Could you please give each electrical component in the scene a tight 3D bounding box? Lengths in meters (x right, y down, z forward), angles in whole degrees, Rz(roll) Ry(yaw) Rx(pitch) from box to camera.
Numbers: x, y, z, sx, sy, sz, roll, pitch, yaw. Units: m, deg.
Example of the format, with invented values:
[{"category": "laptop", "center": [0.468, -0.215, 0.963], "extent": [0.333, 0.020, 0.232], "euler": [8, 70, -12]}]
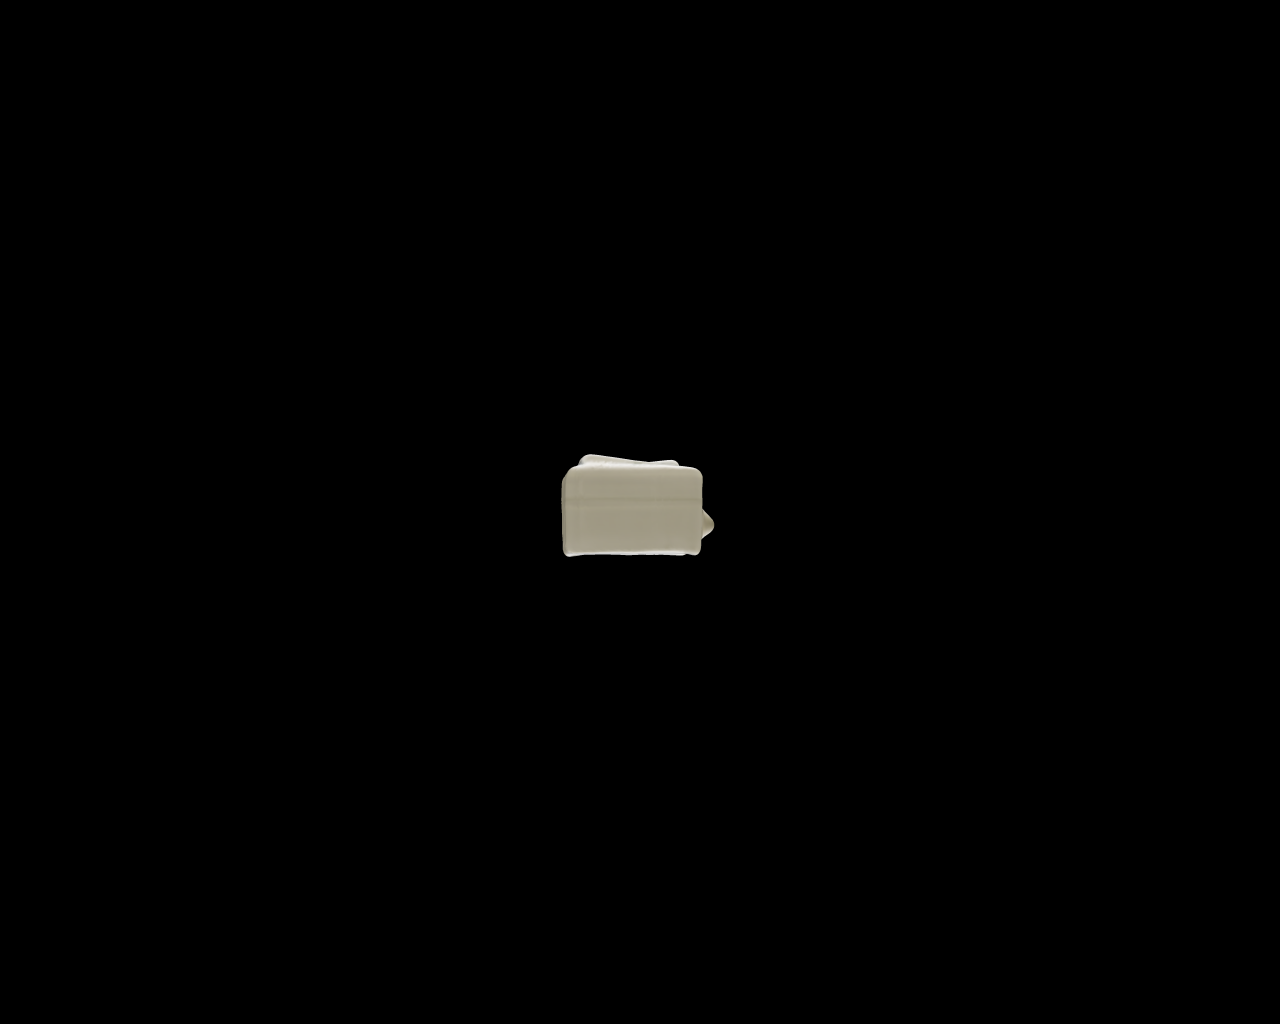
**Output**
[{"category": "electrical component", "center": [0.001, -0.003, 0.650], "extent": [0.096, 0.061, 0.061], "euler": [0, -4, -7]}]
